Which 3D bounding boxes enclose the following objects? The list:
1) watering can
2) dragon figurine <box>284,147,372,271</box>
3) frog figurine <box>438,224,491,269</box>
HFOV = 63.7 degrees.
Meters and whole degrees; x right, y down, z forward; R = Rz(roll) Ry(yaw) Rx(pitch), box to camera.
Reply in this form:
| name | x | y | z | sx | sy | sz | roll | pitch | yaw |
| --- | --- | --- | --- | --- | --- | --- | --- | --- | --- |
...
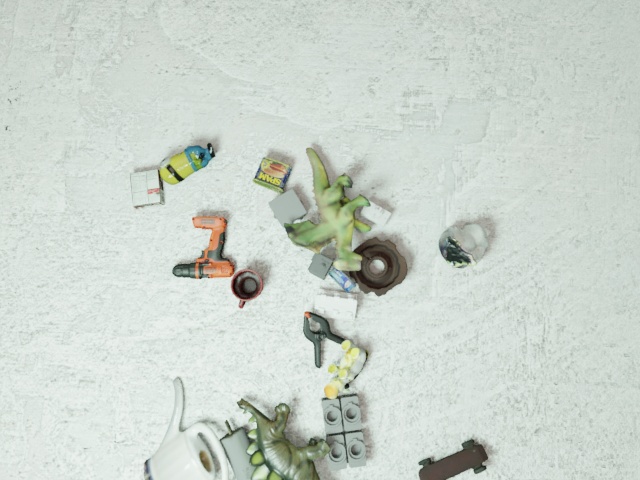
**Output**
| name | x | y | z | sx | sy | sz | roll | pitch | yaw |
| --- | --- | --- | --- | --- | --- | --- | --- | --- | --- |
| watering can | -0.391 | 0.585 | 1.432 | 0.224 | 0.102 | 0.353 | -36 | 66 | -2 |
| dragon figurine | 0.005 | -0.077 | 1.520 | 0.245 | 0.120 | 0.415 | -34 | 71 | -20 |
| frog figurine | 0.438 | 0.006 | 1.558 | 0.138 | 0.120 | 0.162 | 36 | 46 | 13 |
